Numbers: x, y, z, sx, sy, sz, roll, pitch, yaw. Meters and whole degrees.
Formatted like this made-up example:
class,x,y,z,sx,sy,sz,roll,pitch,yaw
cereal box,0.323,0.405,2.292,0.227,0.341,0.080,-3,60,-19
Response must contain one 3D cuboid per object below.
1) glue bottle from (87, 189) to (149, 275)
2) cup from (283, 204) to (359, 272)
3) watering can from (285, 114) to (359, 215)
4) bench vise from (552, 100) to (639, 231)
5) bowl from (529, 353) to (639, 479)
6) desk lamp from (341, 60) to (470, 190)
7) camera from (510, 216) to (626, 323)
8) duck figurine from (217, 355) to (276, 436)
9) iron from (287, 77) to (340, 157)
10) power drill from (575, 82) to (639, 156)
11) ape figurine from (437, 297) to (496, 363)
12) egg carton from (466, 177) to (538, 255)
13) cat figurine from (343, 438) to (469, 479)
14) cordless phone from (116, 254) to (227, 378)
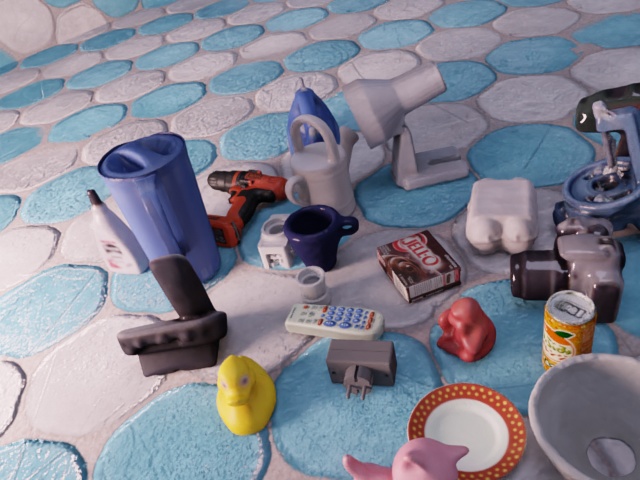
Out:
class,x,y,z,sx,sy,sz,roll,pitch,yaw
glue bottle,-0.356,-0.015,0.976,0.078,0.173,0.037,1,40,18
cup,0.008,0.003,0.908,0.117,0.095,0.091,-6,38,9
watering can,0.002,-0.136,1.003,0.100,0.194,0.173,4,41,22
bench vise,0.443,-0.100,0.804,0.207,0.220,0.121,-8,38,8
bowl,0.301,0.202,0.587,0.167,0.075,0.167,-8,38,7
desk lamp,0.153,-0.205,1.028,0.203,0.214,0.117,-13,38,1
camera,0.328,0.029,0.774,0.136,0.101,0.143,-1,40,16
duck figurine,-0.101,0.181,0.725,0.077,0.086,0.104,-13,38,1
iron,-0.014,-0.222,1.159,0.118,0.142,0.258,-14,38,0
power drill,0.502,-0.147,0.855,0.228,0.209,0.076,7,43,25
ape figurine,0.185,0.108,0.725,0.076,0.092,0.077,-10,38,5
egg carton,0.286,-0.041,0.900,0.107,0.069,0.150,0,40,17
cat figurine,0.084,0.236,0.574,0.127,0.118,0.067,0,40,17
cordless phone,-0.216,0.094,0.788,0.147,0.185,0.094,-13,38,1
